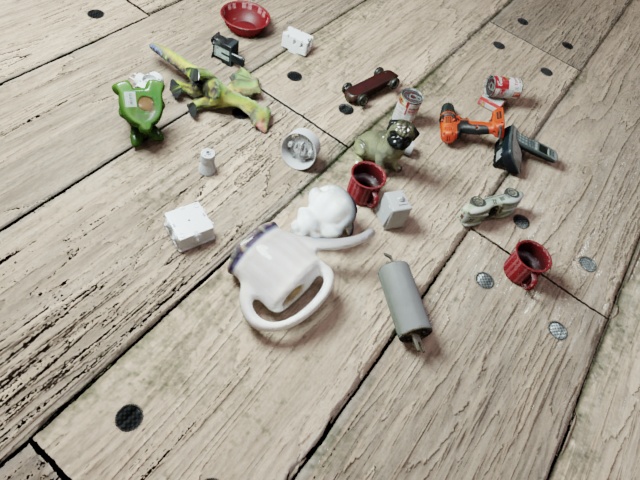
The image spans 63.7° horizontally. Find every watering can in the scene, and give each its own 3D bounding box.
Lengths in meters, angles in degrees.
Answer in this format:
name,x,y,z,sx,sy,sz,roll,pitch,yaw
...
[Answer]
name,x,y,z,sx,sy,sz,roll,pitch,yaw
watering can,-0.054,0.042,1.135,0.226,0.102,0.353,38,64,15

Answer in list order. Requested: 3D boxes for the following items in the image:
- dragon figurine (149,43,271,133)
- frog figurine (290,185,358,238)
name,x,y,z,sx,sy,sz,roll,pitch,yaw
dragon figurine,-0.286,-0.450,1.472,0.245,0.119,0.415,-19,62,-45
frog figurine,0.004,-0.062,1.227,0.160,0.121,0.139,-11,76,-33
